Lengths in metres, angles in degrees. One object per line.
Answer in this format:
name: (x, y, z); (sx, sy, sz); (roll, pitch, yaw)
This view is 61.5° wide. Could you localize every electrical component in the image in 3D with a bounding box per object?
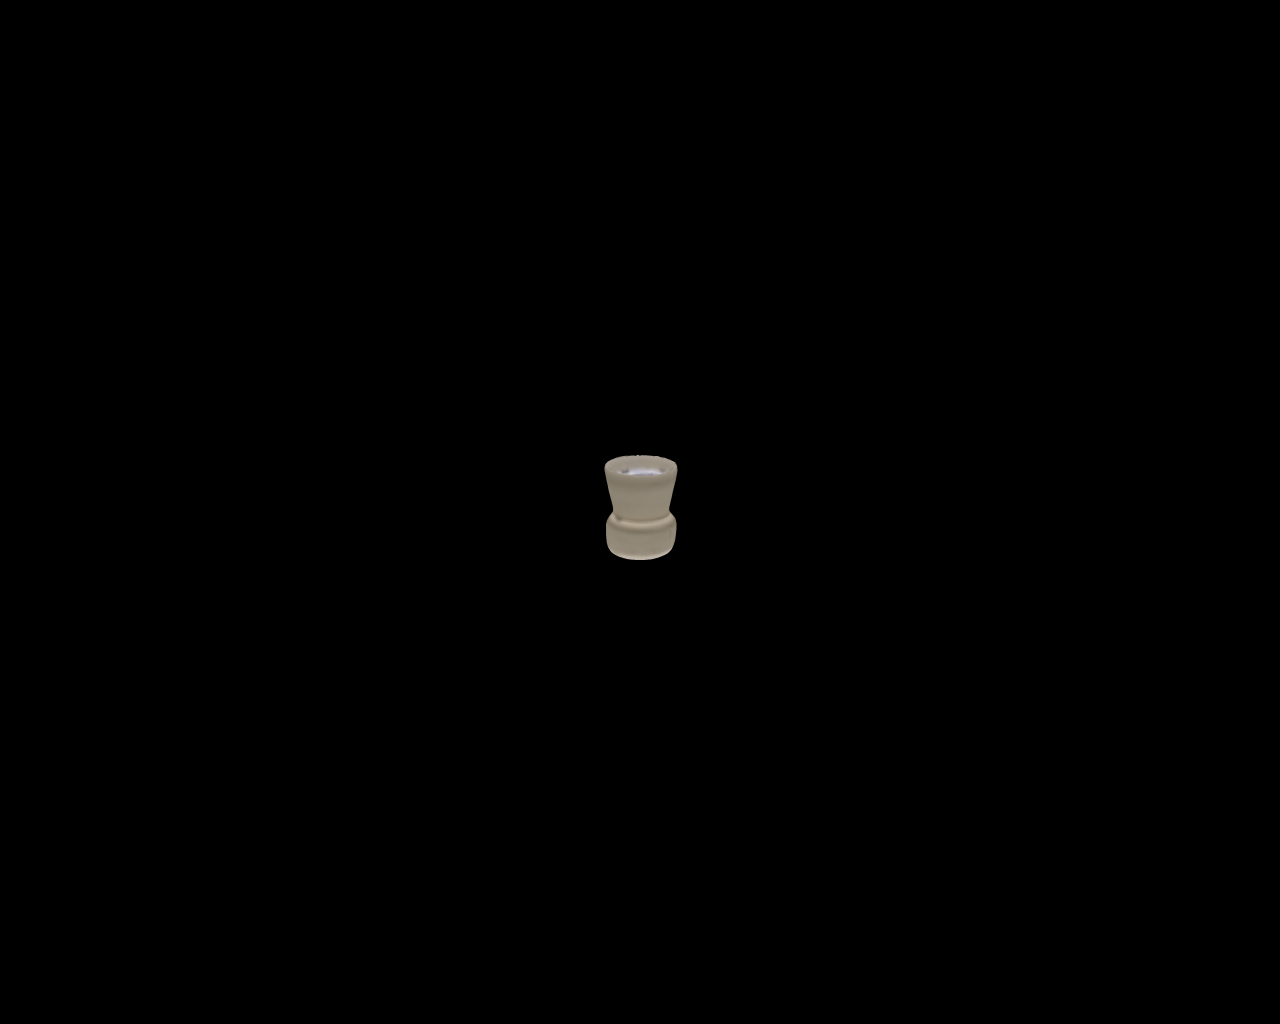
electrical component: (0.001, -0.003, 0.650); (0.045, 0.055, 0.045); (0, 19, 0)
